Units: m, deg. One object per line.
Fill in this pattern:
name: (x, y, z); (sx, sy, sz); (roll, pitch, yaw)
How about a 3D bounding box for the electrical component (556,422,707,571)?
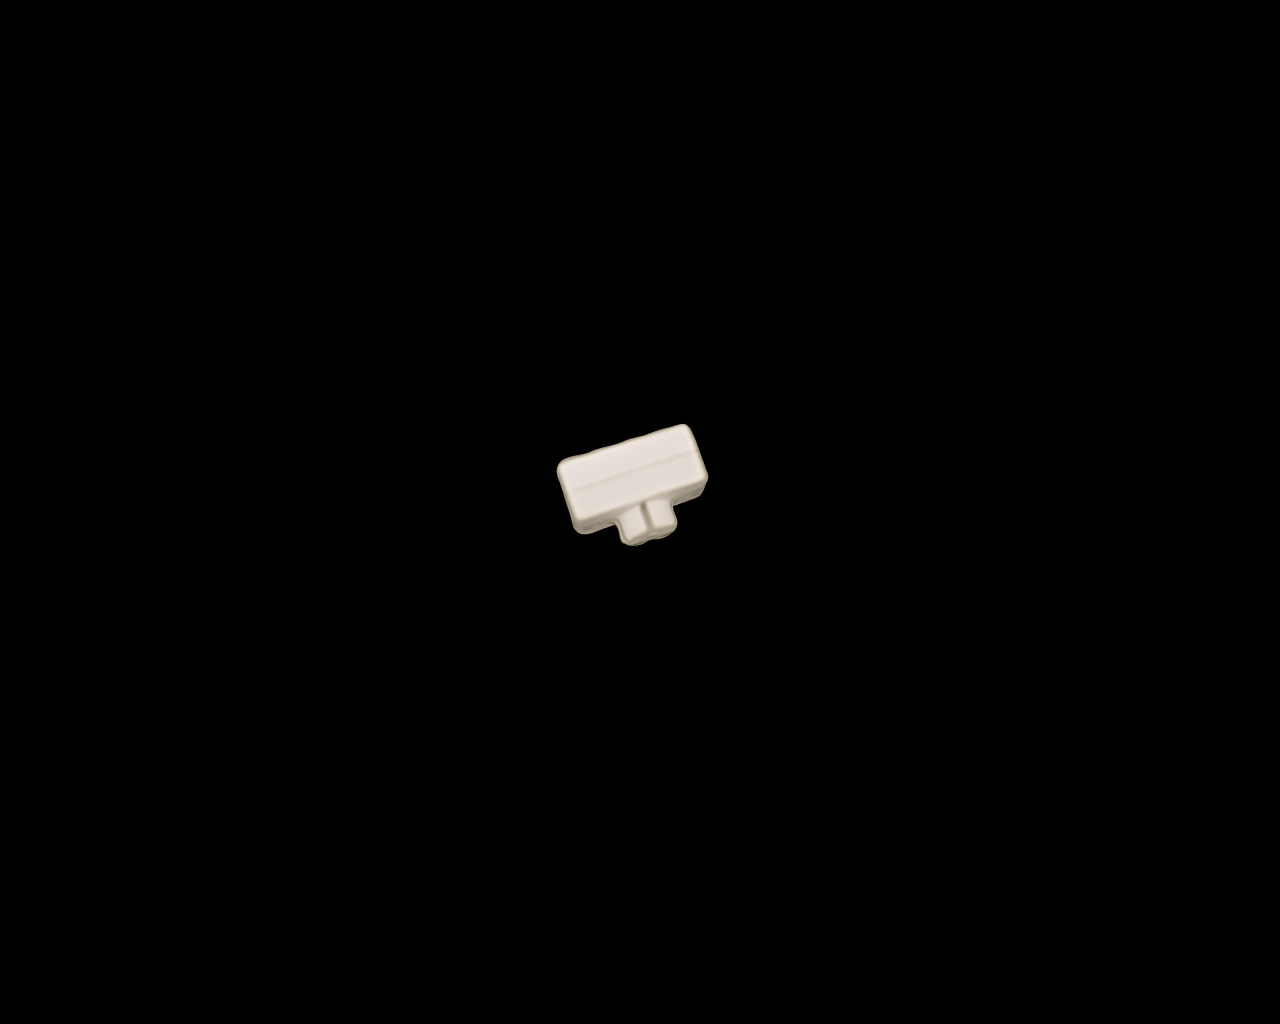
electrical component: (0.001, -0.003, 0.650); (0.083, 0.076, 0.047); (-18, -11, -4)
